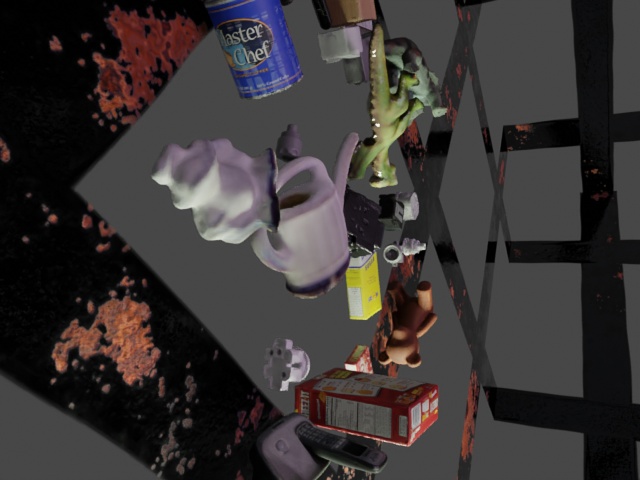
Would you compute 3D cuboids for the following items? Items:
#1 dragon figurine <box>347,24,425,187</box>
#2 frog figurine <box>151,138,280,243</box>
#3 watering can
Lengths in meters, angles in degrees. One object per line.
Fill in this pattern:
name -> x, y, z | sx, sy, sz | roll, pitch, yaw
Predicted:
dragon figurine -> 0.115, -0.236, 1.100 | 0.245, 0.123, 0.404 | -65, 152, -11
frog figurine -> -0.141, -0.066, 0.674 | 0.159, 0.123, 0.137 | 4, 94, -26
watering can -> 0.003, -0.045, 0.890 | 0.354, 0.104, 0.220 | -42, 125, -47
